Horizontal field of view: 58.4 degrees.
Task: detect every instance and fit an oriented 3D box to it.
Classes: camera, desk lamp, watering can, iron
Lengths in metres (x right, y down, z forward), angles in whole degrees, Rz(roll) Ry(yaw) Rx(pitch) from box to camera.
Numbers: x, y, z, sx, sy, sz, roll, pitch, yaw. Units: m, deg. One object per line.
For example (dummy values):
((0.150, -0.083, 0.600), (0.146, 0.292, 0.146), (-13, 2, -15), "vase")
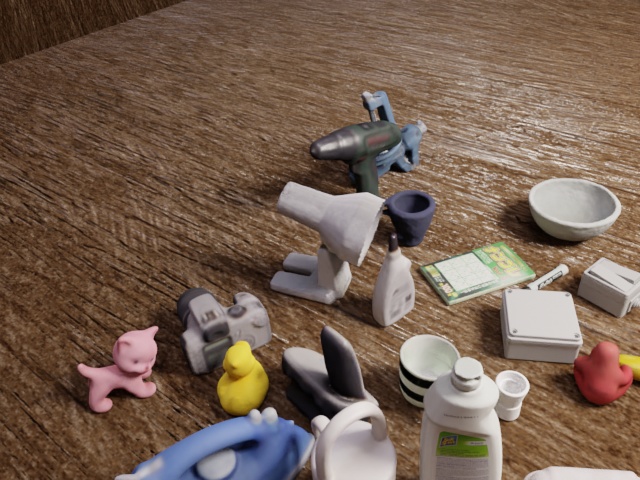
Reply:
((-0.171, 0.124, 0.939), (0.143, 0.101, 0.136), (-23, 41, -22), "camera")
((0.009, 0.004, 0.984), (0.202, 0.214, 0.118), (10, 40, 19), "desk lamp")
((0.045, 0.263, 0.659), (0.172, 0.194, 0.101), (20, 44, 28), "watering can")
((-0.122, 0.273, 0.708), (0.259, 0.142, 0.118), (-25, 42, -24), "iron")

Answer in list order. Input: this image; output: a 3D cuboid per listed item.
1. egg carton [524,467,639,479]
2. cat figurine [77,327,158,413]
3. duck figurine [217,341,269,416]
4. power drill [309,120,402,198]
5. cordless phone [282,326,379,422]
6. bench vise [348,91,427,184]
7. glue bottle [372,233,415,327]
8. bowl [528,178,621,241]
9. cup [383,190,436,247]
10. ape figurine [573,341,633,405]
((0.315, 0.320, 0.658), (0.150, 0.069, 0.107), (0, 38, 7), "egg carton")
((-0.297, 0.184, 0.861), (0.128, 0.118, 0.067), (-18, 39, -16), "cat figurine")
((-0.118, 0.199, 0.849), (0.077, 0.086, 0.104), (-3, 38, 3), "duck figurine")
((0.076, -0.143, 1.170), (0.230, 0.209, 0.075), (-32, 45, -31), "power drill")
((0.008, 0.169, 0.793), (0.094, 0.185, 0.147), (-33, 45, -31), "cordless phone")
((0.145, -0.248, 1.290), (0.121, 0.220, 0.208), (23, 46, 32), "bench vise")
((0.120, 0.059, 0.932), (0.078, 0.173, 0.037), (-29, 43, -27), "glue bottle")
((0.486, -0.048, 1.112), (0.167, 0.075, 0.167), (-3, 38, 3), "bowl")
((0.164, -0.037, 1.117), (0.117, 0.095, 0.092), (6, 39, 13), "cup")
((0.401, 0.181, 0.810), (0.077, 0.092, 0.076), (22, 45, 31), "ape figurine")
